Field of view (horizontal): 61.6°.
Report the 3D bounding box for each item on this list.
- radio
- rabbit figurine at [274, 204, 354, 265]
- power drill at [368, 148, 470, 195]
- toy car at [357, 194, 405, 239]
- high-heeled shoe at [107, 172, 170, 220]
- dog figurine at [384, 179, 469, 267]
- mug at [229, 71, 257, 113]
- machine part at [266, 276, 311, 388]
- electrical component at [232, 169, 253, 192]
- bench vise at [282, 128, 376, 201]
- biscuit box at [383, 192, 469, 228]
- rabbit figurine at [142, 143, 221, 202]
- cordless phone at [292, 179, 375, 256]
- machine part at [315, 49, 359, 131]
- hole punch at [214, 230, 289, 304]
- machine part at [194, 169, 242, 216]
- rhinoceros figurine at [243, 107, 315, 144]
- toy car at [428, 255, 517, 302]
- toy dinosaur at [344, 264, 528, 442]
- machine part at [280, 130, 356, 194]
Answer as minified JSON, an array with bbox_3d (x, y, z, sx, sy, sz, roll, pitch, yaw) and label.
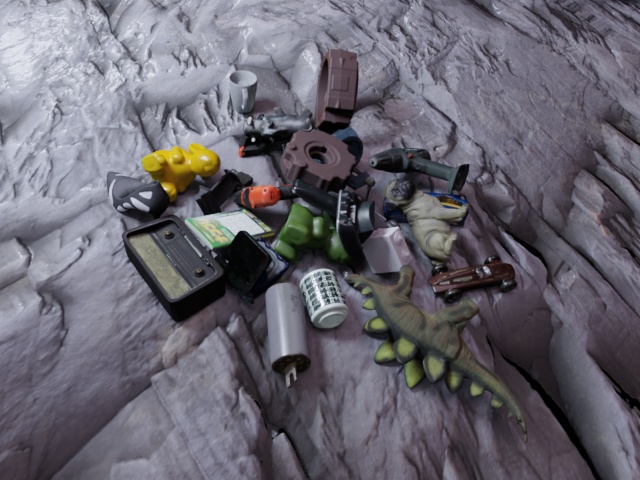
[{"bbox_3d":[-0.305,0.051,1.129,0.131,0.073,0.230,-28,56,-28],"label":"radio"},{"bbox_3d":[-0.002,-0.004,1.214,0.170,0.121,0.159,25,39,-8],"label":"rabbit figurine"},{"bbox_3d":[0.258,-0.178,1.358,0.208,0.085,0.232,18,21,30],"label":"power drill"},{"bbox_3d":[0.112,-0.041,1.278,0.073,0.056,0.202,-37,59,-26],"label":"toy car"},{"bbox_3d":[-0.431,-0.127,1.232,0.249,0.145,0.086,38,53,23],"label":"high-heeled shoe"},{"bbox_3d":[0.225,-0.039,1.238,0.191,0.121,0.172,18,74,10],"label":"dog figurine"},{"bbox_3d":[-0.219,-0.416,1.554,0.081,0.107,0.110,-11,53,-15],"label":"mug"},{"bbox_3d":[-0.063,0.169,1.044,0.079,0.079,0.243,-1,47,-8],"label":"machine part"},{"bbox_3d":[-0.201,-0.146,1.361,0.094,0.021,0.063,30,50,20],"label":"electrical component"},{"bbox_3d":[0.039,-0.193,1.371,0.224,0.128,0.241,-28,52,-25],"label":"bench vise"},{"bbox_3d":[0.259,-0.079,1.327,0.203,0.059,0.063,4,47,-3],"label":"biscuit box"},{"bbox_3d":[-0.316,-0.174,1.306,0.173,0.121,0.162,-11,17,15],"label":"rabbit figurine"},{"bbox_3d":[0.021,-0.061,1.146,0.184,0.088,0.147,26,37,-14],"label":"cordless phone"},{"bbox_3d":[0.046,-0.411,1.496,0.087,0.200,0.201,4,1,-11],"label":"machine part"},{"bbox_3d":[-0.143,0.054,1.140,0.142,0.115,0.092,43,14,24],"label":"hole punch"},{"bbox_3d":[-0.245,-0.115,1.289,0.039,0.084,0.139,7,44,36],"label":"machine part"},{"bbox_3d":[-0.107,-0.297,1.423,0.190,0.073,0.112,1,39,8],"label":"rhinoceros figurine"},{"bbox_3d":[0.341,0.082,1.193,0.202,0.053,0.089,-6,51,-14],"label":"toy car"},{"bbox_3d":[0.216,0.192,1.045,0.472,0.104,0.198,31,58,32],"label":"toy dinosaur"},{"bbox_3d":[-0.002,-0.184,1.246,0.179,0.056,0.179,13,47,-14],"label":"machine part"}]
